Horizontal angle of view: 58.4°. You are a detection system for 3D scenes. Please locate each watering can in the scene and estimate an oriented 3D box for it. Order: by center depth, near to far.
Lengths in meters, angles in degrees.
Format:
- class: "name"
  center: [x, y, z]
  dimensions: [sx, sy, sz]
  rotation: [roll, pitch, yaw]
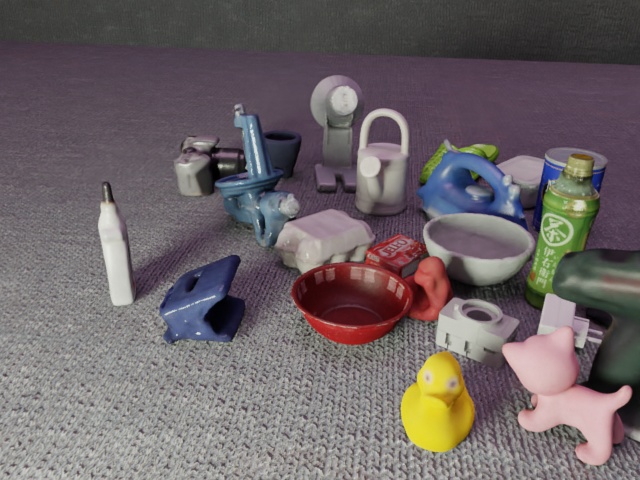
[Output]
- class: "watering can"
  center: [0.120, -0.149, 1.084]
  dimensions: [0.101, 0.194, 0.173]
  rotation: [1, 27, -1]

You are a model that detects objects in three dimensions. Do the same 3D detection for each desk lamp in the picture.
- class: "desk lamp"
  center: [0.043, -0.237, 1.232]
  dimensions: [0.118, 0.214, 0.203]
  rotation: [-1, 27, -5]

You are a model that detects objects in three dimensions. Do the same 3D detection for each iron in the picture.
- class: "iron"
  center: [0.288, -0.081, 1.015]
  dimensions: [0.119, 0.141, 0.257]
  rotation: [-14, 31, -26]

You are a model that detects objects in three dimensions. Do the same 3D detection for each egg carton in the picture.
- class: "egg carton"
  center: [0.008, 0.003, 0.918]
  dimensions: [0.151, 0.069, 0.107]
  rotation: [-20, 34, -36]

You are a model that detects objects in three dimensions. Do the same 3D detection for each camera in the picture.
- class: "camera"
  center: [-0.222, -0.163, 1.200]
  dimensions: [0.137, 0.101, 0.143]
  rotation: [1, 27, 0]

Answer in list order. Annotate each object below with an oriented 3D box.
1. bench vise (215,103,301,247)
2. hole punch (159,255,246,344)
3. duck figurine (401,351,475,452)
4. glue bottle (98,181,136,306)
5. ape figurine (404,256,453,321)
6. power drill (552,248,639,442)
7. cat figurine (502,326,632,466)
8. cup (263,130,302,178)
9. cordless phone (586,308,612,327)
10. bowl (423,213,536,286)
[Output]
- class: "bench vise"
  center: [-0.093, -0.114, 0.977]
  dimensions: [0.206, 0.220, 0.122]
  rotation: [19, 32, 31]
- class: "hole punch"
  center: [-0.154, 0.074, 0.750]
  dimensions: [0.101, 0.091, 0.108]
  rotation: [2, 27, 3]
- class: "duck figurine"
  center: [0.127, 0.157, 0.604]
  dimensions: [0.077, 0.086, 0.105]
  rotation: [11, 29, 18]
- class: "glue bottle"
  center: [-0.285, 0.001, 0.796]
  dimensions: [0.037, 0.173, 0.078]
  rotation: [-9, 29, -18]
- class: "ape figurine"
  center: [0.148, 0.063, 0.781]
  dimensions: [0.076, 0.092, 0.077]
  rotation: [-7, 28, -15]
- class: "power drill"
  center: [0.348, 0.104, 0.582]
  dimensions: [0.228, 0.208, 0.076]
  rotation: [20, 32, 32]
- class: "cat figurine"
  center: [0.253, 0.148, 0.591]
  dimensions: [0.127, 0.118, 0.067]
  rotation: [22, 34, 35]
- class: "cup"
  center: [-0.095, -0.180, 1.245]
  dimensions: [0.118, 0.095, 0.091]
  rotation: [-23, 35, -38]
- class: "cordless phone"
  center: [0.435, 0.036, 0.744]
  dimensions: [0.094, 0.185, 0.147]
  rotation: [-20, 34, -35]
- class: "bowl"
  center: [0.240, 0.023, 0.883]
  dimensions: [0.167, 0.075, 0.167]
  rotation: [1, 27, 0]
